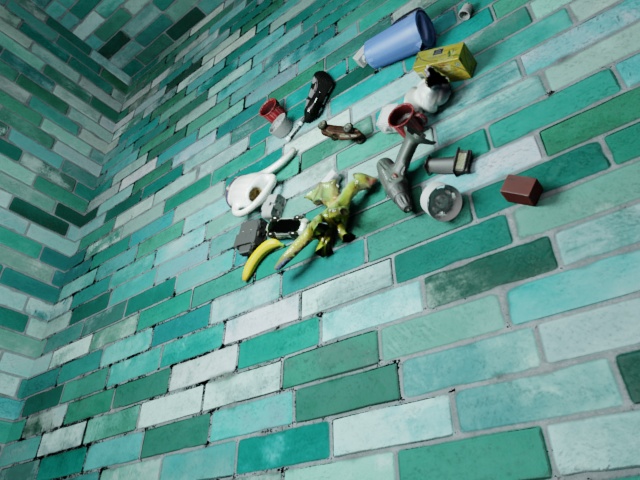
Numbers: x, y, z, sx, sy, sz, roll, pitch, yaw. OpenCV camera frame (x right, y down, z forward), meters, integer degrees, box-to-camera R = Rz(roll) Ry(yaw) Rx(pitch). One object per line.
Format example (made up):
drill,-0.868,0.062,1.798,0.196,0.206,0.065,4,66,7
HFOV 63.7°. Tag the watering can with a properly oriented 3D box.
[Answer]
watering can,-0.236,-0.220,1.973,0.224,0.102,0.353,4,52,47

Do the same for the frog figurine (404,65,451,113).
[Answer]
frog figurine,0.335,-0.450,1.620,0.156,0.123,0.140,117,149,-52

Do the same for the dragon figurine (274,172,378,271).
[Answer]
dragon figurine,0.005,-0.082,1.635,0.407,0.120,0.249,-29,39,18
